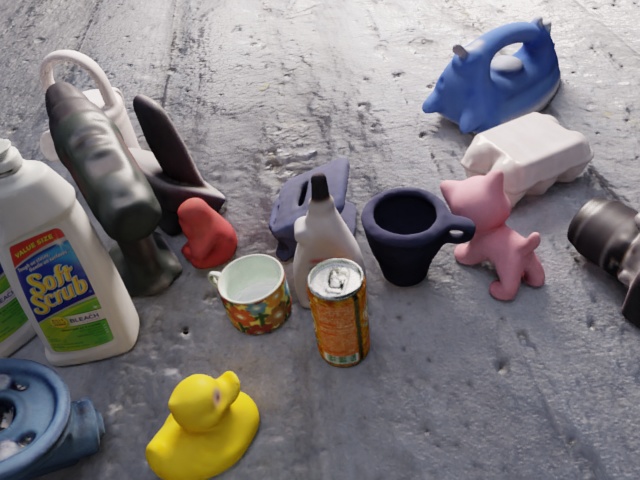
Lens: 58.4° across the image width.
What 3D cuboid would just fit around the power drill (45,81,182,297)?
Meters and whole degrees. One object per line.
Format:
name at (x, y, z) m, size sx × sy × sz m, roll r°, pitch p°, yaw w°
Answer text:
power drill at (-0.230, -0.046, 0.640) m, size 0.076 × 0.209 × 0.228 m, roll -28°, pitch 47°, yaw -20°

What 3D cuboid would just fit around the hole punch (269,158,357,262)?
hole punch at (-0.010, -0.039, 0.686) m, size 0.101 × 0.091 × 0.108 m, roll 0°, pitch 44°, yaw 9°

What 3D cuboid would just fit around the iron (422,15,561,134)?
iron at (0.275, -0.257, 0.838) m, size 0.259 × 0.142 × 0.118 m, roll -30°, pitch 47°, yaw -22°

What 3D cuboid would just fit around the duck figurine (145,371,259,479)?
duck figurine at (-0.107, 0.156, 0.499) m, size 0.105 × 0.086 × 0.077 m, roll -31°, pitch 48°, yaw -22°

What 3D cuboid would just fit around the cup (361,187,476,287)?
cup at (0.106, 0.005, 0.620) m, size 0.117 × 0.095 × 0.092 m, roll 6°, pitch 45°, yaw 15°

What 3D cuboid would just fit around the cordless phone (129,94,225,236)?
cordless phone at (-0.204, -0.113, 0.725) m, size 0.147 × 0.185 × 0.094 m, roll 30°, pitch 55°, yaw 34°

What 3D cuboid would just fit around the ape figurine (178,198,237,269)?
ape figurine at (-0.141, -0.012, 0.677) m, size 0.076 × 0.092 × 0.078 m, roll -4°, pitch 43°, yaw 4°

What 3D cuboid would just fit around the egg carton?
egg carton at (0.262, -0.104, 0.731) m, size 0.150 × 0.069 × 0.107 m, roll -24°, pitch 45°, yaw -16°

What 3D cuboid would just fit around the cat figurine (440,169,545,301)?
cat figurine at (0.186, -0.017, 0.615) m, size 0.067 × 0.118 × 0.127 m, roll -26°, pitch 46°, yaw -18°

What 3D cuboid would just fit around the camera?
camera at (0.341, -0.002, 0.588) m, size 0.143 × 0.101 × 0.136 m, roll -28°, pitch 47°, yaw -20°

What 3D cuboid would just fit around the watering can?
watering can at (-0.317, -0.163, 0.788) m, size 0.101 × 0.194 × 0.172 m, roll -12°, pitch 43°, yaw -4°

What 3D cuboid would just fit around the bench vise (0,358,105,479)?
bench vise at (-0.295, 0.150, 0.434) m, size 0.208 × 0.220 × 0.121 m, roll -37°, pitch 50°, yaw -27°

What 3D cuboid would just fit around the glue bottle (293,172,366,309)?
glue bottle at (0.005, 0.002, 0.581) m, size 0.078 × 0.173 × 0.037 m, roll -8°, pitch 43°, yaw 1°
